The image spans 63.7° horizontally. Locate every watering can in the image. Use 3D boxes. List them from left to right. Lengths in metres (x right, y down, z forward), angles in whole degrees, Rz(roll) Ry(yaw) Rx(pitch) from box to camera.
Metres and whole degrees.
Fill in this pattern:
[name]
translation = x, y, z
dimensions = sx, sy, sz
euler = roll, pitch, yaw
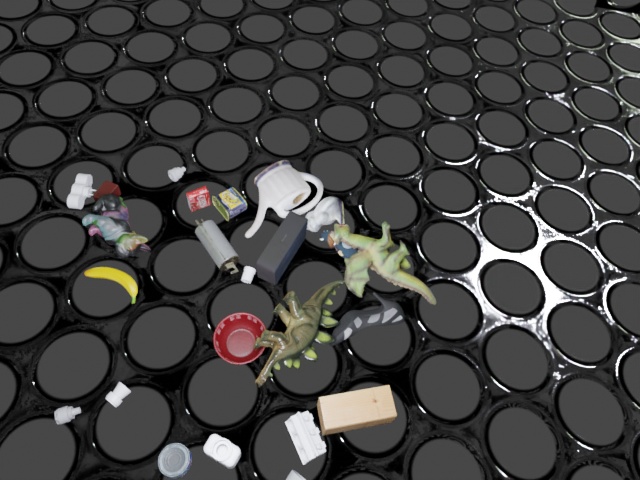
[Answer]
[watering can]
translation = -0.158, -0.158, 1.832
dimensions = 0.351, 0.101, 0.227
euler = -29, 65, -21

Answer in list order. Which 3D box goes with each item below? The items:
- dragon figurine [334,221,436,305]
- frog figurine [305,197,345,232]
[dragon figurine]
translation = 0.189, 0.098, 1.705
dimensions = 0.245, 0.120, 0.413
euler = -32, 80, -16
[frog figurine]
translation = 0.005, -0.091, 1.806
dimensions = 0.159, 0.120, 0.140
euler = -3, 26, 2
